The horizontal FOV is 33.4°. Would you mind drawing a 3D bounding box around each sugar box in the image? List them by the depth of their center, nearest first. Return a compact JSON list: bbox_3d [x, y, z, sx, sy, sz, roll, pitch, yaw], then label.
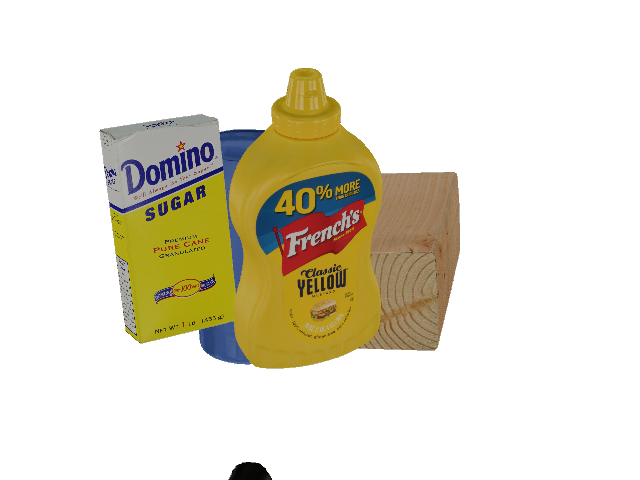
[{"bbox_3d":[-0.124,-0.011,0.889,0.093,0.176,0.048,-13,20,-26],"label":"sugar box"}]

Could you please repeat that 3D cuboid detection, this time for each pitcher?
[{"bbox_3d":[-0.070,0.008,1.155,0.144,0.243,0.149,-5,20,-16],"label":"pitcher"}]

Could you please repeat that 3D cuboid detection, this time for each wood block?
[{"bbox_3d":[0.072,0.012,0.966,0.091,0.090,0.206,0,22,12],"label":"wood block"}]

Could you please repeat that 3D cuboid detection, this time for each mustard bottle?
[{"bbox_3d":[-0.008,-0.015,0.663,0.096,0.192,0.058,-12,32,-19],"label":"mustard bottle"}]

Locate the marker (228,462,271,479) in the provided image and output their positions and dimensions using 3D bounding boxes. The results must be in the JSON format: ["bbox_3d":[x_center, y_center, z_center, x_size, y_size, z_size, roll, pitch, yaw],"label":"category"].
[{"bbox_3d":[-0.045,0.126,0.420,0.020,0.020,0.121,0,24,18],"label":"marker"}]
